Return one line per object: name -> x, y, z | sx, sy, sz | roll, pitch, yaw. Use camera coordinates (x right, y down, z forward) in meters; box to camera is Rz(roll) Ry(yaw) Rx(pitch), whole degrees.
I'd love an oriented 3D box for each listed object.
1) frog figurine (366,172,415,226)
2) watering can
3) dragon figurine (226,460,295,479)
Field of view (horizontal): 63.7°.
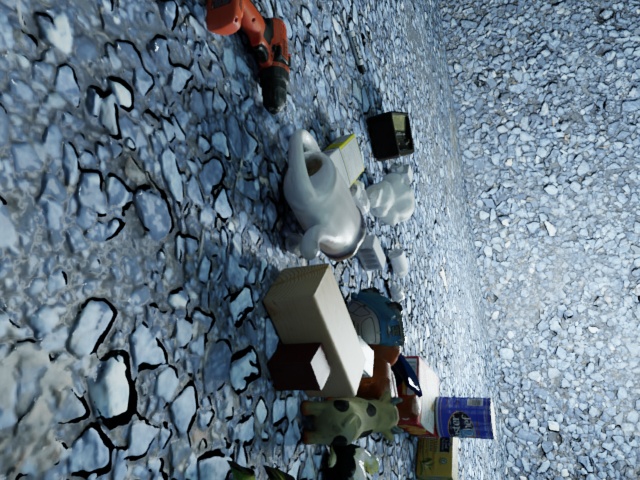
frog figurine -> 0.178, -0.108, 1.306 | 0.158, 0.123, 0.138 | 41, 64, -71
watering can -> 0.003, -0.044, 0.882 | 0.356, 0.103, 0.220 | -95, 160, -46
dragon figurine -> -0.078, 0.414, 0.618 | 0.403, 0.122, 0.247 | 46, 59, -49
